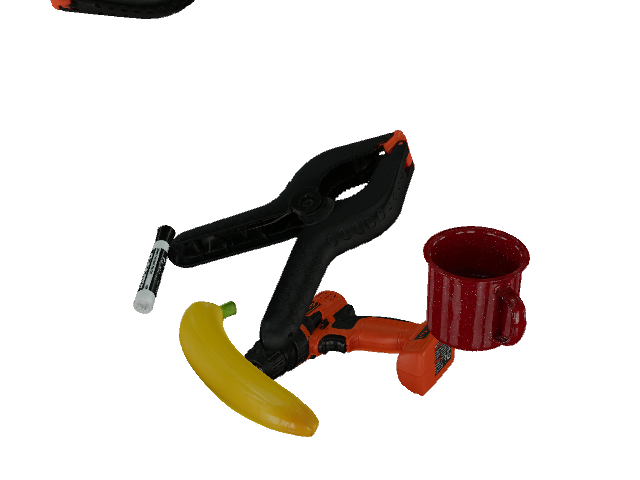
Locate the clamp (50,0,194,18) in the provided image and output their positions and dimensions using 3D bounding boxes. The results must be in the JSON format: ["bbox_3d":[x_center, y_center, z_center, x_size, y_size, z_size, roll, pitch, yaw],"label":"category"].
[{"bbox_3d":[-0.078,-0.197,0.706,0.210,0.164,0.036,-32,-16,-9],"label":"clamp"}]

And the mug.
[{"bbox_3d":[0.143,0.050,0.947,0.093,0.081,0.117,-17,35,-25],"label":"mug"}]

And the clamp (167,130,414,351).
[{"bbox_3d":[-0.003,-0.004,0.673,0.171,0.120,0.039,-34,-37,-8],"label":"clamp"}]

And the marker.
[{"bbox_3d":[-0.165,0.026,1.069,0.020,0.020,0.121,0,39,6],"label":"marker"}]

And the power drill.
[{"bbox_3d":[0.033,0.110,1.113,0.188,0.057,0.184,9,25,27],"label":"power drill"}]

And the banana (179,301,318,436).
[{"bbox_3d":[-0.068,0.094,0.841,0.069,0.037,0.198,-8,30,-22],"label":"banana"}]
